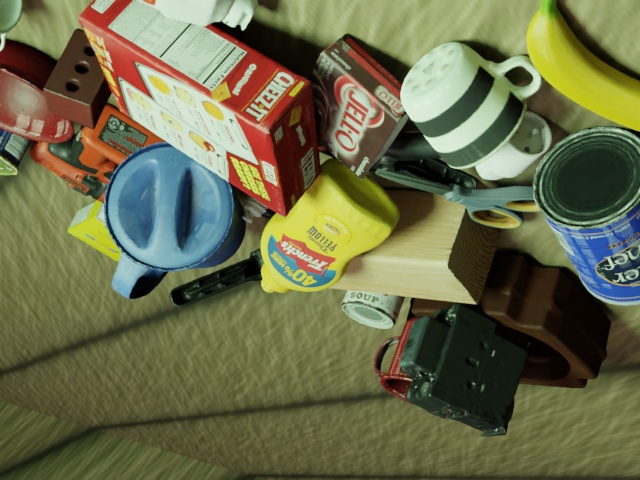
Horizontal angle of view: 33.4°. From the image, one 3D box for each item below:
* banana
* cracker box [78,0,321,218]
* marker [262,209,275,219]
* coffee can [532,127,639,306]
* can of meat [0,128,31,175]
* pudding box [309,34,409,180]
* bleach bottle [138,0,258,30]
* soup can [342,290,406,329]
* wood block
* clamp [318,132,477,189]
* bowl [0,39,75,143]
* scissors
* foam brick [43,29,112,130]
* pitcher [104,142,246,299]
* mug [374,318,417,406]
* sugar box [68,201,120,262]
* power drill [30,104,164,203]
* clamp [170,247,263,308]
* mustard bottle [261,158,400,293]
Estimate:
[{"bbox_3d":[0.227,-0.121,0.821,0.197,0.037,0.070,29,159,-18],"label":"banana"},{"bbox_3d":[-0.104,-0.132,0.983,0.214,0.072,0.164,32,162,17],"label":"cracker box"},{"bbox_3d":[-0.023,-0.020,1.304,0.121,0.020,0.020,22,158,-2],"label":"marker"},{"bbox_3d":[0.259,-0.019,0.942,0.103,0.102,0.140,5,153,35],"label":"coffee can"},{"bbox_3d":[-0.395,-0.129,1.300,0.102,0.084,0.057,2,152,38],"label":"can of meat"},{"bbox_3d":[0.030,-0.117,0.956,0.090,0.039,0.114,43,154,7],"label":"pudding box"},{"bbox_3d":[-0.163,-0.244,0.860,0.250,0.068,0.103,26,159,-17],"label":"bleach bottle"},{"bbox_3d":[0.072,0.045,1.257,0.068,0.102,0.068,19,158,8],"label":"soup can"},{"bbox_3d":[0.078,0.003,1.170,0.206,0.090,0.090,5,152,36],"label":"wood block"},{"bbox_3d":[0.073,-0.089,1.033,0.171,0.039,0.120,14,157,7],"label":"clamp"},{"bbox_3d":[-0.337,-0.173,1.183,0.162,0.055,0.162,18,158,8],"label":"bowl"},{"bbox_3d":[0.150,-0.047,1.020,0.096,0.016,0.201,-16,156,36],"label":"scissors"},{"bbox_3d":[-0.240,-0.164,1.089,0.053,0.078,0.051,21,159,1],"label":"foam brick"},{"bbox_3d":[-0.155,-0.018,1.193,0.149,0.145,0.243,-14,175,2],"label":"pitcher"},{"bbox_3d":[0.116,0.142,1.242,0.117,0.081,0.093,4,152,37],"label":"mug"},{"bbox_3d":[-0.278,-0.020,1.498,0.093,0.048,0.177,33,156,-24],"label":"sugar box"},{"bbox_3d":[-0.248,-0.089,1.295,0.184,0.057,0.188,30,156,-21],"label":"power drill"},{"bbox_3d":[-0.075,0.031,1.290,0.165,0.036,0.209,-26,174,24],"label":"clamp"},{"bbox_3d":[-0.007,0.002,1.111,0.096,0.058,0.192,38,134,-9],"label":"mustard bottle"}]
